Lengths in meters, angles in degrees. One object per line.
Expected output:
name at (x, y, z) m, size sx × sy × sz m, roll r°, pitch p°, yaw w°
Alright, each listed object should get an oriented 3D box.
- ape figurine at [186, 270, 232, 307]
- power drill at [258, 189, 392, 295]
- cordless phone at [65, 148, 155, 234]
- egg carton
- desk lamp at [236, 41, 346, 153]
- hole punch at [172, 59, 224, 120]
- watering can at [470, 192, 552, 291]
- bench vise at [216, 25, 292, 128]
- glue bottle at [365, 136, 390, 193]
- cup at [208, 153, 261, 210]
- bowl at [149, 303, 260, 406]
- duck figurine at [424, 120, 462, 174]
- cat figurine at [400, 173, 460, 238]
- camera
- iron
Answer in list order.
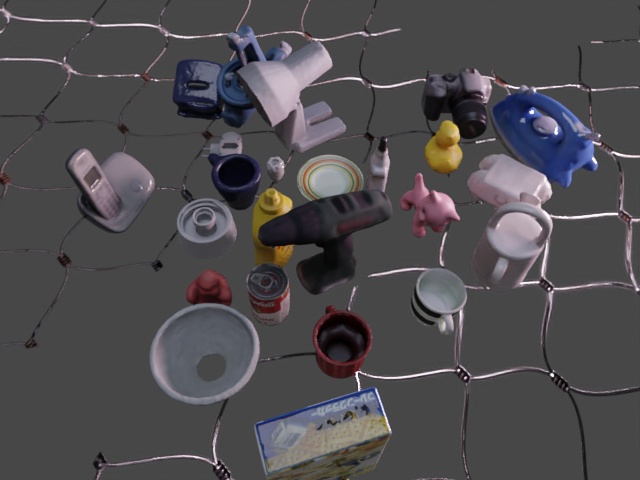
ape figurine at (-0.185, 0.081, 0.964) m, size 0.077 × 0.092 × 0.076 m, roll 20°, pitch 59°, yaw 11°
power drill at (0.009, 0.003, 0.952) m, size 0.230 × 0.208 × 0.075 m, roll -24°, pitch 61°, yaw -16°
cordless phone at (-0.378, -0.114, 1.026) m, size 0.094 × 0.185 × 0.148 m, roll 16°, pitch 58°, yaw 9°
egg carton at (0.367, -0.101, 1.115) m, size 0.150 × 0.069 × 0.107 m, roll 31°, pitch 61°, yaw 17°
desk lamp at (-0.053, -0.280, 1.128) m, size 0.203 × 0.213 × 0.117 m, roll -28°, pitch 62°, yaw -18°
hole punch at (-0.254, -0.320, 1.219) m, size 0.108 × 0.091 × 0.101 m, roll 5°, pitch 57°, yaw 1°
watering can at (0.329, -0.007, 0.979) m, size 0.101 × 0.194 × 0.173 m, roll 6°, pitch 57°, yaw 2°
bench vise at (-0.141, -0.365, 1.175) m, size 0.121 × 0.220 × 0.207 m, roll 15°, pitch 58°, yaw 8°
glue bottle at (0.108, -0.129, 1.061) m, size 0.037 × 0.173 × 0.078 m, roll 5°, pitch 57°, yaw 1°
cup at (-0.164, -0.108, 1.084) m, size 0.117 × 0.095 × 0.092 m, roll 35°, pitch 63°, yaw 19°
bowl at (-0.178, 0.189, 0.905) m, size 0.167 × 0.075 × 0.167 m, roll 1°, pitch 57°, yaw -1°
duck figurine at (0.256, -0.194, 1.161) m, size 0.077 × 0.086 × 0.104 m, roll 5°, pitch 57°, yaw 2°
cat figurine at (0.203, -0.066, 1.058) m, size 0.067 × 0.118 × 0.127 m, roll -15°, pitch 59°, yaw -11°
camera at (0.298, -0.290, 1.215) m, size 0.143 × 0.101 × 0.137 m, roll 0°, pitch 57°, yaw -2°
iron at (0.449, -0.234, 1.161) m, size 0.119 × 0.141 × 0.257 m, roll -29°, pitch 63°, yaw -19°
